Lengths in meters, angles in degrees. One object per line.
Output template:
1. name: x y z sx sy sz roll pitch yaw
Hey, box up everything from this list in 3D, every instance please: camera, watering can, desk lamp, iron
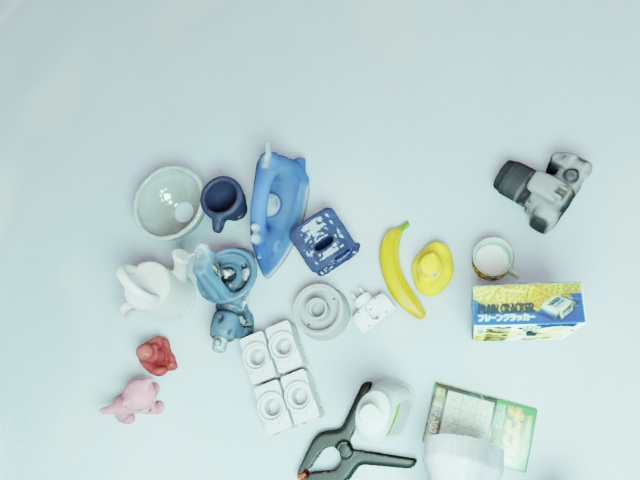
1. camera: 0.400 -0.107 1.047 0.136 0.101 0.143 34 84 20
2. watering can: -0.326 0.086 1.121 0.100 0.194 0.173 26 82 20
3. desk lamp: 0.215 0.403 0.884 0.117 0.214 0.203 5 75 16
4. iron: -0.102 -0.062 1.137 0.118 0.142 0.258 4 75 15

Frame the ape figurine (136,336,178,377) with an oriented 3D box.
1. ape figurine: -0.332 0.228 1.136 0.076 0.092 0.078 10 77 17

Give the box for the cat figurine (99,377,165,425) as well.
1. cat figurine: -0.362 0.311 1.106 0.127 0.118 0.067 -22 70 7

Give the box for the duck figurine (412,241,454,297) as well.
1. duck figurine: 0.207 0.048 1.058 0.077 0.086 0.105 15 78 18

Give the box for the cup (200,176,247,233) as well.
1. cup: -0.190 -0.062 1.184 0.091 0.095 0.118 3 75 15

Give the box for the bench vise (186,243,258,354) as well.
1. bench vise: -0.174 0.097 1.067 0.121 0.220 0.207 -17 71 9

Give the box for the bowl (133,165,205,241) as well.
1. bowl: -0.308 -0.070 1.227 0.167 0.075 0.167 -4 73 13

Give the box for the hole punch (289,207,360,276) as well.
1. hole punch: 0.010 0.004 1.117 0.108 0.091 0.101 -34 69 3
